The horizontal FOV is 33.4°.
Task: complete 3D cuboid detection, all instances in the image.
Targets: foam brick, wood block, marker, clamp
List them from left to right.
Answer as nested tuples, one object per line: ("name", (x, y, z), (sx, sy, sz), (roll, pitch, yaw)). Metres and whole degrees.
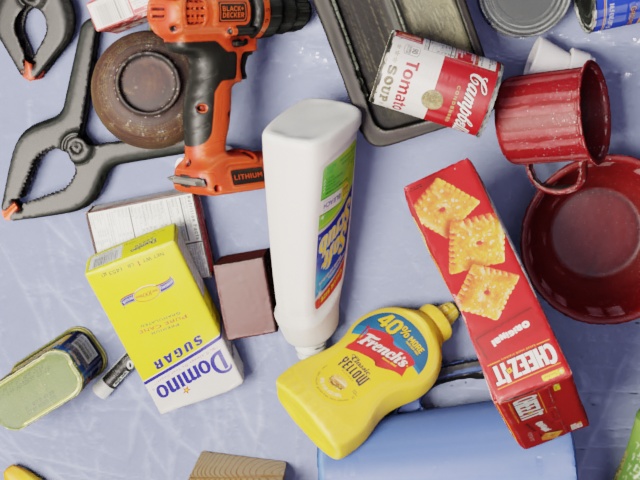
("clamp", (-0.280, -0.242, 1.021), (0.120, 0.039, 0.171), (17, 101, 10))
("clamp", (-0.223, -0.088, 1.041), (0.164, 0.036, 0.210), (40, 95, -3))
("marker", (-0.184, 0.113, 1.078), (0.020, 0.020, 0.121), (43, 99, -4))
("wood block", (-0.091, 0.330, 1.071), (0.091, 0.090, 0.206), (7, 99, 3))
("foam brick", (-0.070, 0.053, 1.046), (0.051, 0.053, 0.078), (-9, 98, 4))

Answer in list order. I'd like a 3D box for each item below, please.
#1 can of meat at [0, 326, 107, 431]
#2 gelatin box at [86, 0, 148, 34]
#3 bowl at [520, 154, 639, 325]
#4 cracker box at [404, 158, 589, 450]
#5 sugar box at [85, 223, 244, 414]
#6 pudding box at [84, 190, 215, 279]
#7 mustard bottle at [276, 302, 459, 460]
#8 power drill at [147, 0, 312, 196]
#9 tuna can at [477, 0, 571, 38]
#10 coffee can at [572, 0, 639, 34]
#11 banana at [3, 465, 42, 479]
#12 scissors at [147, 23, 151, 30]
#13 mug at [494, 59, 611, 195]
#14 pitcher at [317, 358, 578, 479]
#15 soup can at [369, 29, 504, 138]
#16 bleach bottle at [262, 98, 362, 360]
("can of meat", (-0.270, 0.138, 1.055), (0.102, 0.084, 0.057), (-32, 95, 7))
("gelatin box", (-0.161, -0.218, 0.982), (0.089, 0.073, 0.030), (-20, 98, 7))
("bowl", (0.268, -0.003, 1.016), (0.162, 0.055, 0.162), (1, 99, 3))
("cracker box", (0.154, 0.059, 0.933), (0.072, 0.164, 0.214), (-24, 61, 8))
("sugar box", (-0.147, 0.079, 1.030), (0.093, 0.048, 0.176), (-21, 115, 5))
("pudding box", (-0.166, 0.001, 1.051), (0.113, 0.039, 0.090), (-11, 99, 3))
("mustard bottle", (0.058, 0.118, 1.022), (0.191, 0.058, 0.096), (-34, 57, -21))
("power drill", (-0.075, -0.140, 0.971), (0.057, 0.184, 0.188), (8, 105, 43))
("tuna can", (0.190, -0.232, 0.997), (0.086, 0.033, 0.086), (1, 99, 3))
("coffee can", (0.301, -0.249, 0.953), (0.140, 0.103, 0.103), (-11, 98, 5))
("banana", (-0.234, 0.284, 1.101), (0.198, 0.037, 0.069), (11, 84, 1))
("scissors", (-0.150, -0.251, 1.023), (0.096, 0.016, 0.202), (-22, 97, 5))
("mug", (0.210, -0.099, 0.960), (0.082, 0.093, 0.117), (-3, 100, 32))
("pitcher", (0.123, 0.211, 1.030), (0.243, 0.149, 0.145), (-6, 116, 7))
("soup can", (0.101, -0.137, 0.928), (0.102, 0.068, 0.068), (18, 99, 1))
("bleach bottle", (-0.007, 0.001, 1.003), (0.068, 0.102, 0.251), (15, 124, 24))
